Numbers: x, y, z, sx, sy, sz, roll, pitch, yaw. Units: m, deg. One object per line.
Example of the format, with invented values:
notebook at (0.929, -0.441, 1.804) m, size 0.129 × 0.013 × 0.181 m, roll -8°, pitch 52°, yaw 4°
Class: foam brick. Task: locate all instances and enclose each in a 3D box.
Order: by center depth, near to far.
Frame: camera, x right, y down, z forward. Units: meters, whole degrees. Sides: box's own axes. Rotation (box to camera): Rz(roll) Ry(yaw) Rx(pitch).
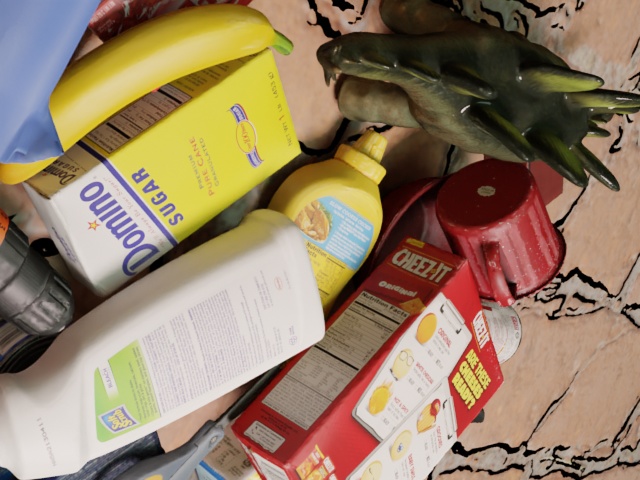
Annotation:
foam brick at (0.186, -0.070, 0.976) m, size 0.051 × 0.053 × 0.078 m, roll -35°, pitch 136°, yaw -27°

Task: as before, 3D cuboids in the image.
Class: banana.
banana at (-0.105, -0.093, 0.622) m, size 0.197 × 0.037 × 0.069 m, roll -25°, pitch 140°, yaw -9°

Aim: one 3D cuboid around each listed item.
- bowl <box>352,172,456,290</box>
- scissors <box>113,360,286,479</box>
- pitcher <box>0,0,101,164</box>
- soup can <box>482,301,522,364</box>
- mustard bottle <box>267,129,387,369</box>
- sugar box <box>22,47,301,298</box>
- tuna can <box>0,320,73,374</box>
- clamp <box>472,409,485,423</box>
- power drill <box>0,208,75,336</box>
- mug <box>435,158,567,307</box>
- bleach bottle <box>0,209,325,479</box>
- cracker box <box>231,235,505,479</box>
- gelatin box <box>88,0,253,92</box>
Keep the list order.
bowl at (0.079, 0.009, 0.909) m, size 0.161 × 0.055 × 0.162 m, roll -25°, pitch 130°, yaw -34°
scissors at (-0.090, 0.140, 0.749) m, size 0.202 × 0.016 × 0.096 m, roll -52°, pitch 154°, yaw -3°
pitcher at (-0.156, -0.170, 0.504) m, size 0.243 × 0.145 × 0.149 m, roll -60°, pitch 153°, yaw -4°
soup can at (0.139, 0.083, 1.011) m, size 0.102 × 0.069 × 0.068 m, roll 13°, pitch 104°, yaw -50°
mustard bottle at (-0.006, 0.001, 0.812) m, size 0.096 × 0.058 × 0.191 m, roll 32°, pitch 89°, yaw -40°
sugar box at (-0.097, -0.049, 0.695) m, size 0.176 × 0.048 × 0.093 m, roll -41°, pitch 138°, yaw -23°
tuna can at (-0.187, 0.089, 0.698) m, size 0.086 × 0.034 × 0.086 m, roll -26°, pitch 131°, yaw -34°
clamp at (0.075, 0.183, 1.032) m, size 0.164 × 0.036 × 0.209 m, roll -49°, pitch 138°, yaw -10°
power drill at (-0.245, 0.043, 0.570) m, size 0.187 × 0.057 × 0.184 m, roll -51°, pitch 125°, yaw -13°
mug at (0.140, -0.002, 0.841) m, size 0.081 × 0.093 × 0.117 m, roll 59°, pitch 29°, yaw -41°
bleach bottle at (-0.117, 0.072, 0.682) m, size 0.250 × 0.068 × 0.102 m, roll -26°, pitch 112°, yaw -29°
cracker box at (0.044, 0.127, 0.835) m, size 0.213 × 0.072 × 0.164 m, roll -46°, pitch 138°, yaw -22°
gelatin box at (-0.092, -0.144, 0.638) m, size 0.089 × 0.030 × 0.073 m, roll -42°, pitch 141°, yaw 1°
